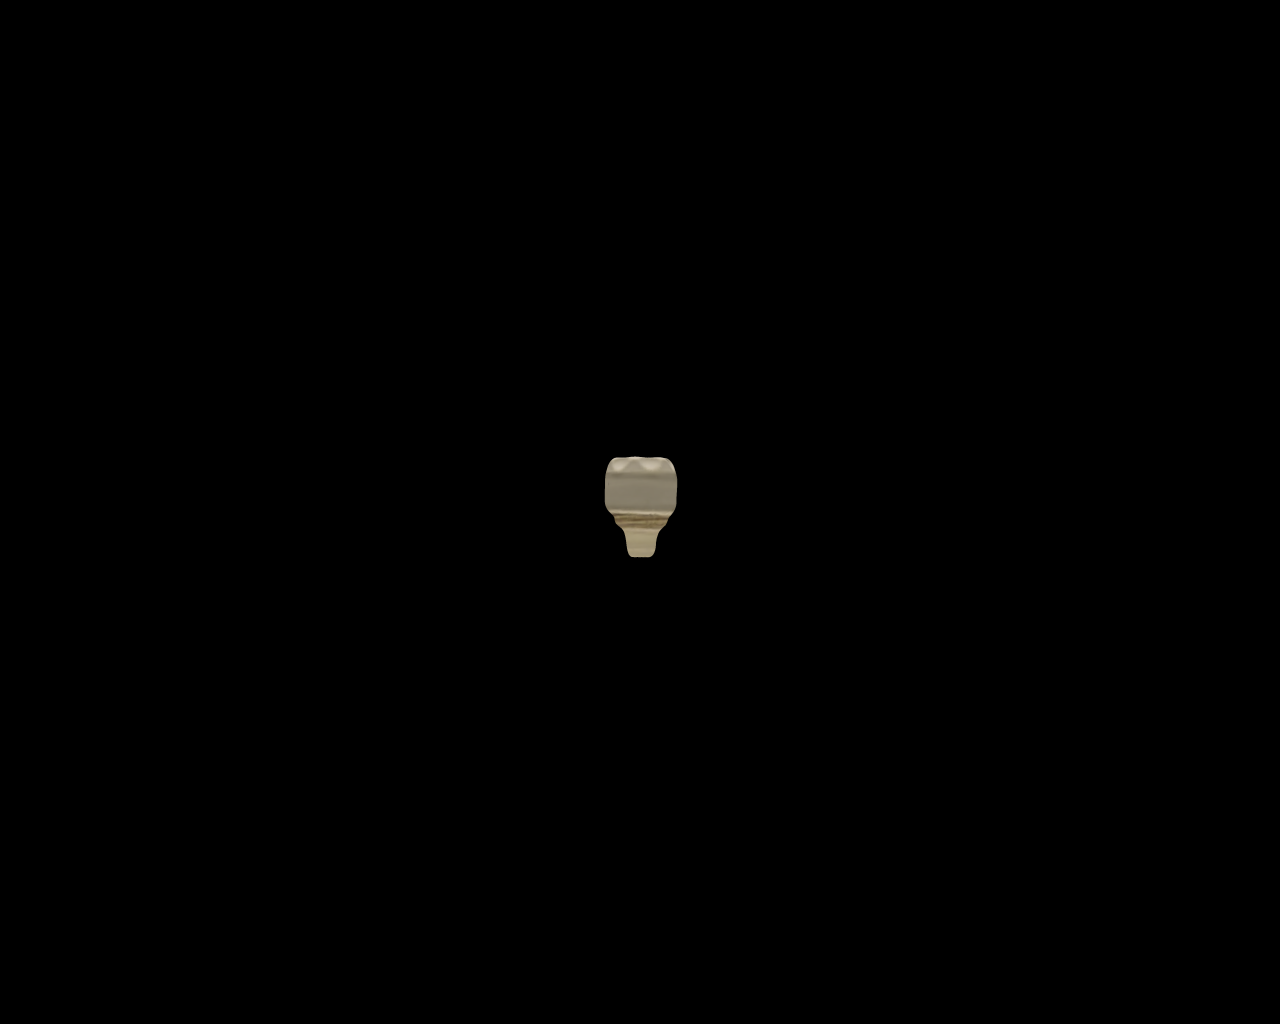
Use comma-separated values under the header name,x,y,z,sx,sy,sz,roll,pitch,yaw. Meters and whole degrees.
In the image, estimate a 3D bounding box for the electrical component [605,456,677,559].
name,x,y,z,sx,sy,sz,roll,pitch,yaw
electrical component,0.001,-0.003,0.650,0.043,0.062,0.043,0,0,0
